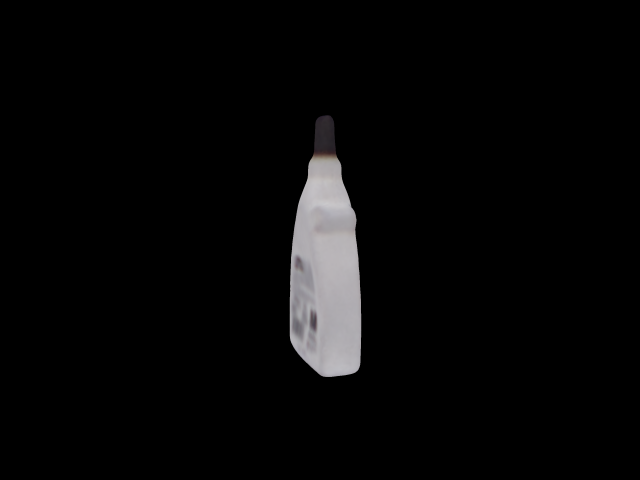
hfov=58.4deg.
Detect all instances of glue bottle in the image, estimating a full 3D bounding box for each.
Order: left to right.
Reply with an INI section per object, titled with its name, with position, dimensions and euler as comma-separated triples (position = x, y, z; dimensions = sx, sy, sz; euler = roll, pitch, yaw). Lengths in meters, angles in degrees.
[glue bottle]
position = 0.004, 0.001, 0.400
dimensions = 0.037, 0.173, 0.078
euler = -4, 11, -20
